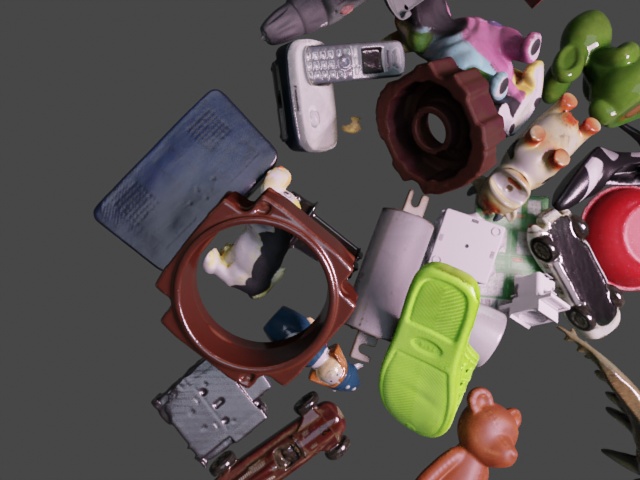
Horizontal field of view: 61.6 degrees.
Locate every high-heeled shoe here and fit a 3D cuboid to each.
[{"bbox_3d":[0.439,-0.078,0.759,0.145,0.086,0.249,43,67,13],"label":"high-heeled shoe"}]

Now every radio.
[{"bbox_3d":[-0.170,-0.073,0.715,0.131,0.073,0.229,43,85,-3],"label":"radio"}]

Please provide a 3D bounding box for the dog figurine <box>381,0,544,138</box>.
[{"bbox_3d":[0.192,-0.252,0.753,0.219,0.191,0.108,38,86,32],"label":"dog figurine"}]

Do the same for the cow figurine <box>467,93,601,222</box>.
[{"bbox_3d":[0.284,-0.104,0.740,0.085,0.127,0.195,44,62,7],"label":"cow figurine"}]

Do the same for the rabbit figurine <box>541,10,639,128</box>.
[{"bbox_3d":[0.402,-0.248,0.780,0.159,0.121,0.170,-26,71,-1],"label":"rabbit figurine"}]

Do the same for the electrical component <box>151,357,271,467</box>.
[{"bbox_3d":[-0.133,0.209,0.708,0.134,0.058,0.115,-40,93,-6],"label":"electrical component"}]

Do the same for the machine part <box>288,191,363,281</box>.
[{"bbox_3d":[-0.002,-0.002,0.744,0.139,0.039,0.084,38,81,0],"label":"machine part"}]

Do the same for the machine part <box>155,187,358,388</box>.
[{"bbox_3d":[-0.072,0.056,0.635,0.201,0.087,0.201,40,99,-7],"label":"machine part"}]

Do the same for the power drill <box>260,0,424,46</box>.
[{"bbox_3d":[0.050,-0.320,0.696,0.232,0.207,0.085,-39,116,-15],"label":"power drill"}]

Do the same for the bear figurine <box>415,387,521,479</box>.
[{"bbox_3d":[0.211,0.307,0.706,0.120,0.132,0.196,40,88,-26],"label":"bear figurine"}]

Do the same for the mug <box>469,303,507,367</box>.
[{"bbox_3d":[0.182,0.122,0.741,0.107,0.081,0.109,31,109,6],"label":"mug"}]

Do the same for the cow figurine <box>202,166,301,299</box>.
[{"bbox_3d":[-0.070,-0.008,0.698,0.098,0.068,0.167,36,102,6],"label":"cow figurine"}]

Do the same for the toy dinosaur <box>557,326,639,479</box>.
[{"bbox_3d":[0.469,0.298,0.688,0.105,0.199,0.471,-37,101,-16],"label":"toy dinosaur"}]

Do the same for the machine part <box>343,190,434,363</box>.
[{"bbox_3d":[0.091,0.046,0.731,0.079,0.079,0.243,22,85,-4],"label":"machine part"}]

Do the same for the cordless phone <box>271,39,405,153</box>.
[{"bbox_3d":[0.032,-0.199,0.733,0.184,0.089,0.146,-10,102,-13],"label":"cordless phone"}]

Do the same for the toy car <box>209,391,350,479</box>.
[{"bbox_3d":[-0.054,0.288,0.715,0.202,0.053,0.089,-33,93,-8],"label":"toy car"}]

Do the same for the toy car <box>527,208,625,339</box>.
[{"bbox_3d":[0.361,0.046,0.762,0.073,0.056,0.201,-32,97,-13],"label":"toy car"}]

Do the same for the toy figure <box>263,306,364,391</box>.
[{"bbox_3d":[-0.008,0.155,0.726,0.154,0.058,0.064,41,127,-2],"label":"toy figure"}]

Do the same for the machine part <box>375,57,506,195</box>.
[{"bbox_3d":[0.155,-0.147,0.704,0.056,0.179,0.179,-28,90,-32],"label":"machine part"}]
